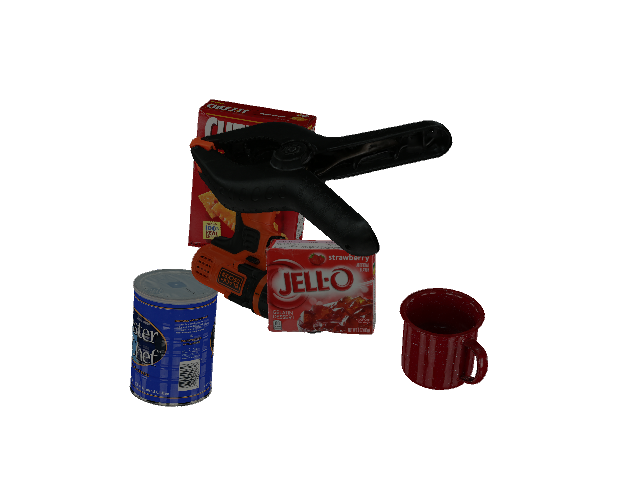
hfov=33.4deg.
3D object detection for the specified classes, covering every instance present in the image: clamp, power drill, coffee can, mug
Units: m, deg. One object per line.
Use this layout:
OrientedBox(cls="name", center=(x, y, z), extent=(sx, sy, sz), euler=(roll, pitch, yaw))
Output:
OrientedBox(cls="clamp", center=(-0.013, -0.037, 0.670), extent=(0.172, 0.039, 0.120), euler=(2, 34, 25))
OrientedBox(cls="power drill", center=(-0.042, -0.012, 1.119), extent=(0.185, 0.188, 0.057), euler=(23, 8, 31))
OrientedBox(cls="coffee can", center=(-0.180, 0.117, 1.307), extent=(0.103, 0.140, 0.103), euler=(5, 18, -2))
OrientedBox(cls="mug", center=(0.141, 0.117, 1.183), extent=(0.093, 0.081, 0.117), euler=(-23, 39, -34))

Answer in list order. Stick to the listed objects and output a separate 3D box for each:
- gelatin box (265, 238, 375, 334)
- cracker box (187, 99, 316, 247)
OrientedBox(cls="gelatin box", center=(0.001, 0.038, 0.877), extent=(0.089, 0.073, 0.030), euler=(1, 17, 8))
OrientedBox(cls="cracker box", center=(-0.102, -0.085, 1.564), extent=(0.164, 0.214, 0.072), euler=(10, 21, 7))
